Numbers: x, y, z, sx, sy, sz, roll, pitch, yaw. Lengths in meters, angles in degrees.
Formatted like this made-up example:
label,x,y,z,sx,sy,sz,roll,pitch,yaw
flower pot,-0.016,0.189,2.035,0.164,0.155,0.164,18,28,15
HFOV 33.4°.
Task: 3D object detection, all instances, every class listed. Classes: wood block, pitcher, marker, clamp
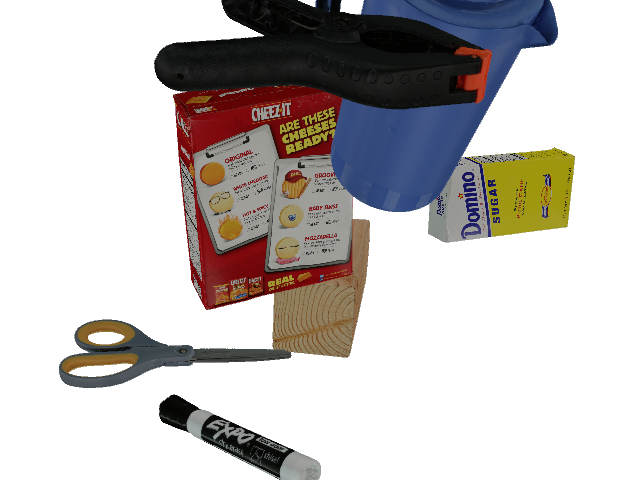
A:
label,x,y,z,sx,sy,sz,roll,pitch,yaw
wood block,0.005,0.049,1.274,0.091,0.090,0.206,5,23,5
pitcher,0.073,-0.139,0.862,0.144,0.149,0.243,-6,-34,-17
marker,-0.051,0.117,0.627,0.121,0.020,0.020,17,10,38
clamp,0.000,-0.097,0.567,0.172,0.039,0.120,14,41,18

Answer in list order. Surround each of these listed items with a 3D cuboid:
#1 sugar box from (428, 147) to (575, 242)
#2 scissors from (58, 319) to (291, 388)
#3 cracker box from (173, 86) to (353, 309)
label,x,y,z,sx,sy,sz,roll,pitch,yaw
sugar box,0.214,-0.054,1.258,0.176,0.093,0.048,-9,21,-26
scissors,-0.136,0.094,0.966,0.201,0.016,0.096,-8,33,-17
cracker box,-0.053,-0.051,1.060,0.164,0.214,0.072,-13,33,-18
